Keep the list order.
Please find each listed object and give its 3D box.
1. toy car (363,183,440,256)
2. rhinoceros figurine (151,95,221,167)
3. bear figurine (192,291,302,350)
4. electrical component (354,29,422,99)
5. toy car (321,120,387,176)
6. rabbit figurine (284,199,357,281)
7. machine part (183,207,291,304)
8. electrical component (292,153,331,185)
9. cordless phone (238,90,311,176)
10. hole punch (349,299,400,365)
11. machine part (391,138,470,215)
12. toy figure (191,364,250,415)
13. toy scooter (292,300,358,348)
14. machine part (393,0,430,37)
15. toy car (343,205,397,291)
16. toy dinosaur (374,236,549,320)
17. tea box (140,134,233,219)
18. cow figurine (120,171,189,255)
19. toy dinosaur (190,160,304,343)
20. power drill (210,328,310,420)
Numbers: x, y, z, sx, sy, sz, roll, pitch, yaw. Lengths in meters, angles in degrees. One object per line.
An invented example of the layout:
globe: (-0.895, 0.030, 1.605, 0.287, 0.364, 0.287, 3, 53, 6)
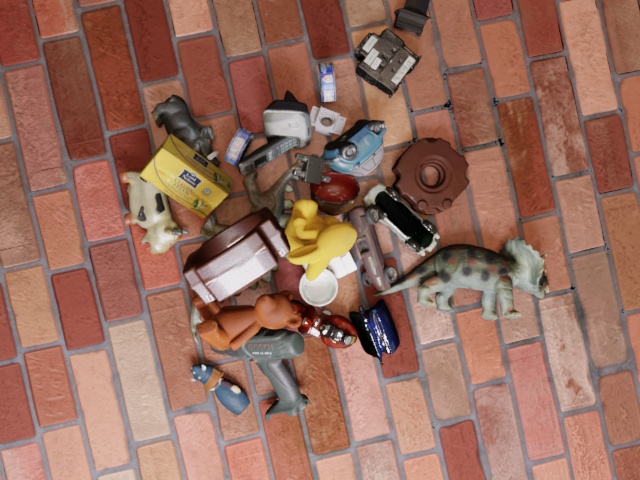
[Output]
toy car: (0.189, -0.047, 1.239, 0.201, 0.056, 0.073, 42, 82, -3)
rhinoceros figurine: (-0.298, -0.233, 1.213, 0.112, 0.073, 0.190, -33, 90, -12)
bear figurine: (-0.148, 0.154, 1.125, 0.196, 0.120, 0.131, -22, 136, 2)
electrical component: (0.147, -0.410, 1.232, 0.134, 0.058, 0.115, 39, 87, -2)
toy car: (0.088, -0.200, 1.218, 0.162, 0.109, 0.102, -40, 115, -13)
rabbit figurine: (-0.002, -0.003, 1.114, 0.121, 0.173, 0.162, 51, 63, -32)
machine part: (-0.161, 0.029, 1.058, 0.201, 0.201, 0.087, -34, 106, 0)
electrical component: (-0.015, -0.156, 1.177, 0.094, 0.021, 0.063, 11, 89, -28)
cordless phone: (-0.110, -0.223, 1.171, 0.184, 0.146, 0.089, -37, 73, -14)
hole punch: (0.134, 0.199, 1.214, 0.092, 0.116, 0.142, -19, 92, -10)
machine part: (0.256, -0.149, 1.240, 0.179, 0.056, 0.179, 0, 89, -3)
toy figure: (-0.229, 0.334, 1.225, 0.154, 0.058, 0.064, 43, 90, 0)
toy scooter: (0.005, 0.190, 1.194, 0.184, 0.135, 0.075, 27, 88, -4)
machine part: (0.222, -0.548, 1.244, 0.084, 0.039, 0.138, 19, 92, 3)
toy car: (0.110, 0.021, 1.216, 0.053, 0.089, 0.202, -18, 92, -44)
toy dinosaur: (0.338, 0.074, 1.222, 0.405, 0.131, 0.192, 10, 74, 5)
tea box: (-0.288, -0.136, 1.168, 0.169, 0.068, 0.098, 35, 125, -21)
cow figurine: (-0.370, -0.063, 1.205, 0.127, 0.085, 0.194, -6, 90, 4)
toy dinosaur: (-0.173, 0.013, 1.203, 0.198, 0.105, 0.471, 40, 93, -6)
power drill: (-0.122, 0.293, 1.205, 0.232, 0.086, 0.207, -17, 94, 27)
